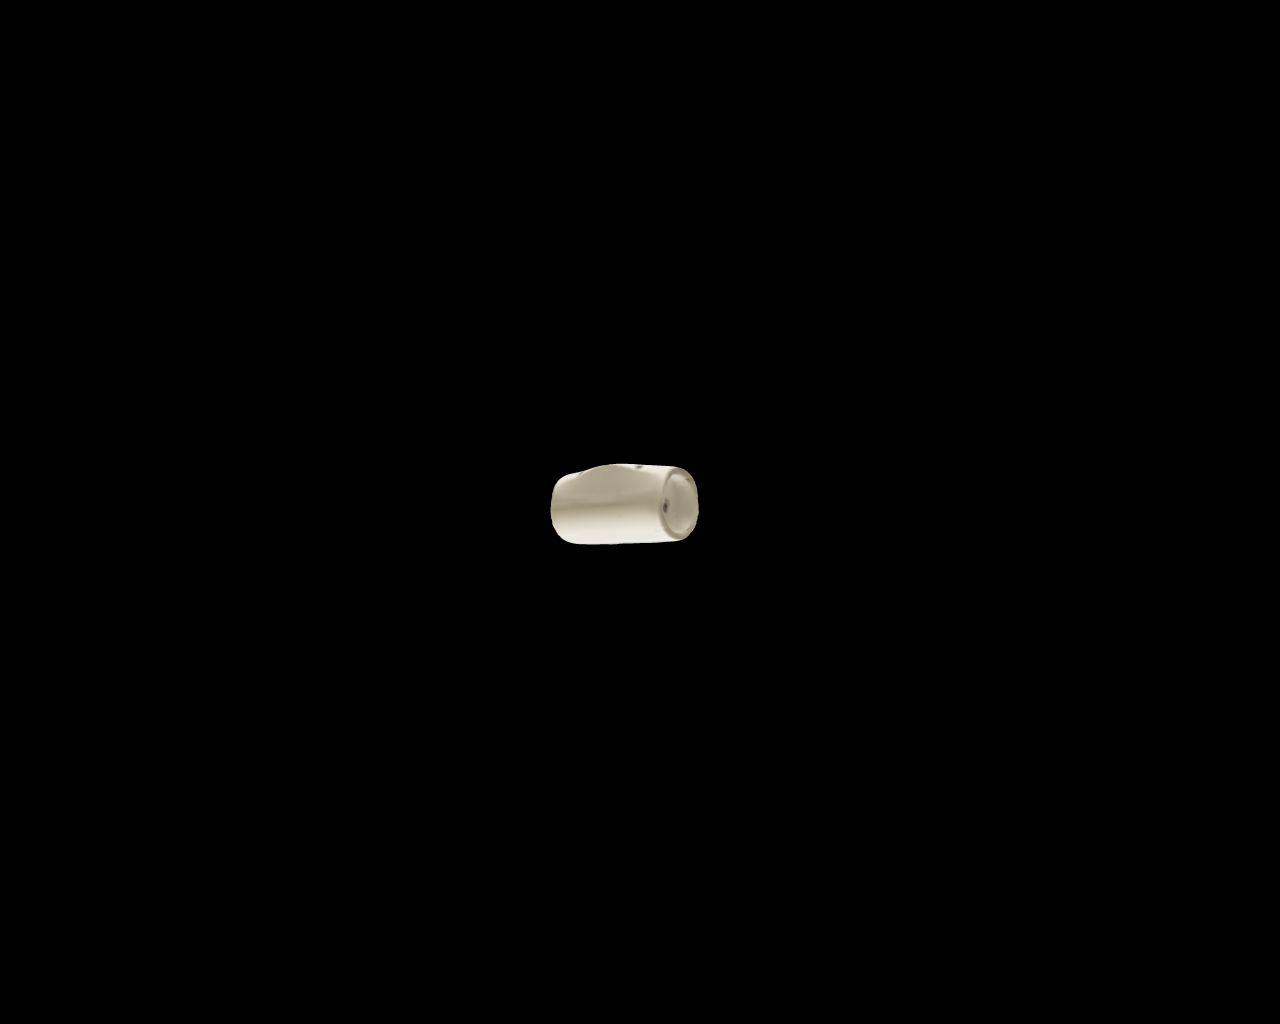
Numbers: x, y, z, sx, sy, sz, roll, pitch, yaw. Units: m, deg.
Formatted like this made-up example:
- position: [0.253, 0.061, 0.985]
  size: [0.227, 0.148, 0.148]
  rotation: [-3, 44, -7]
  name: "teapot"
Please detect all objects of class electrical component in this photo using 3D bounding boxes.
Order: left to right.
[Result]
- position: [0.001, -0.003, 0.650]
  size: [0.077, 0.043, 0.079]
  rotation: [-3, -6, 33]
  name: "electrical component"
